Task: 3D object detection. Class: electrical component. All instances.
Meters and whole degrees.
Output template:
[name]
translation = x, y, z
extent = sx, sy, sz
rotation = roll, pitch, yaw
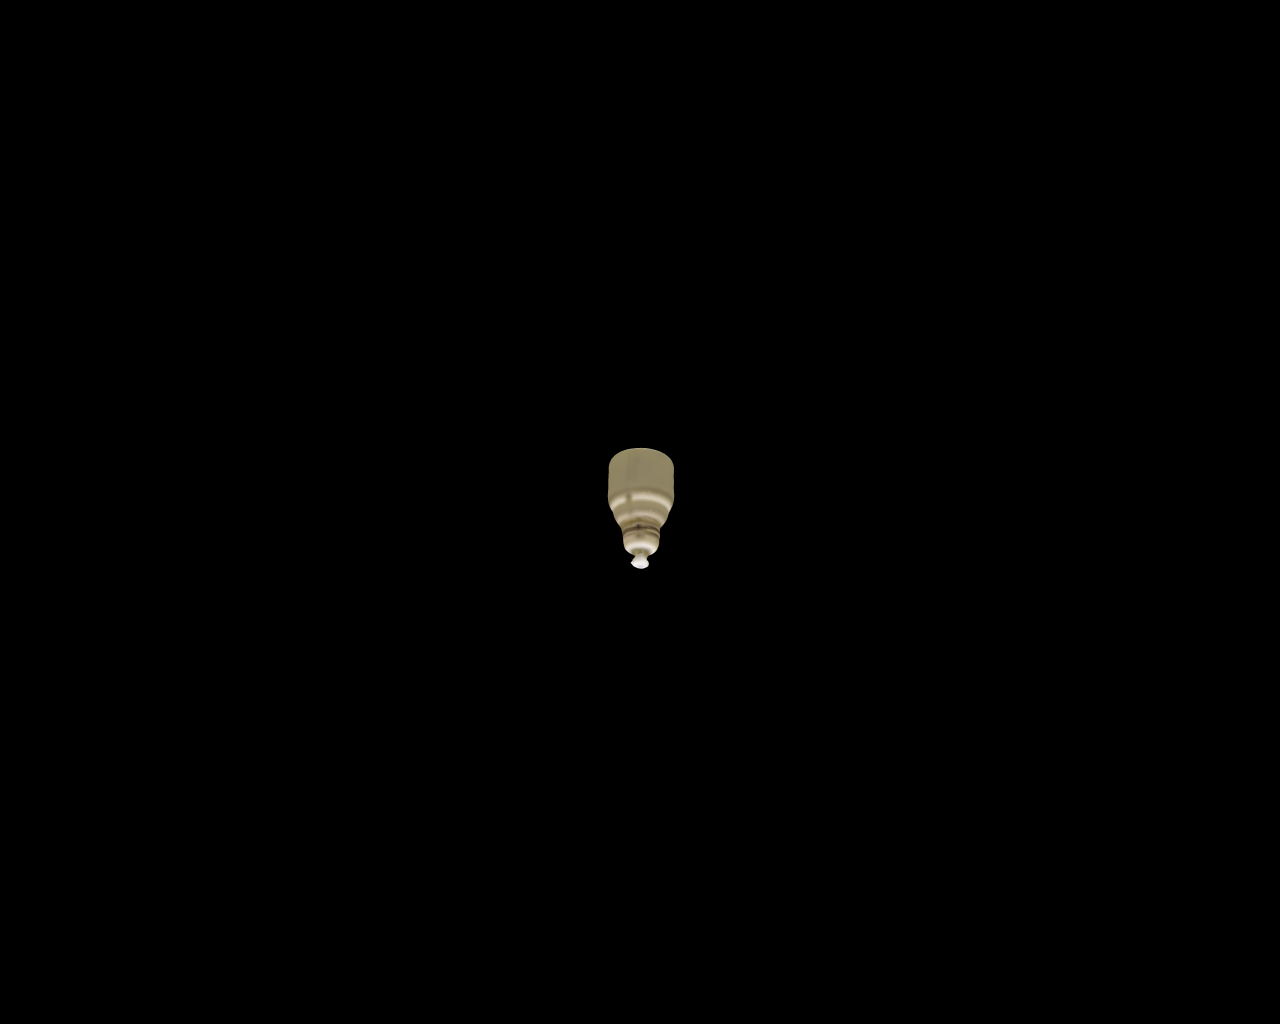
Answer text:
[electrical component]
translation = 0.001, -0.003, 0.650
extent = 0.040, 0.078, 0.040
rotation = 0, -27, 0
